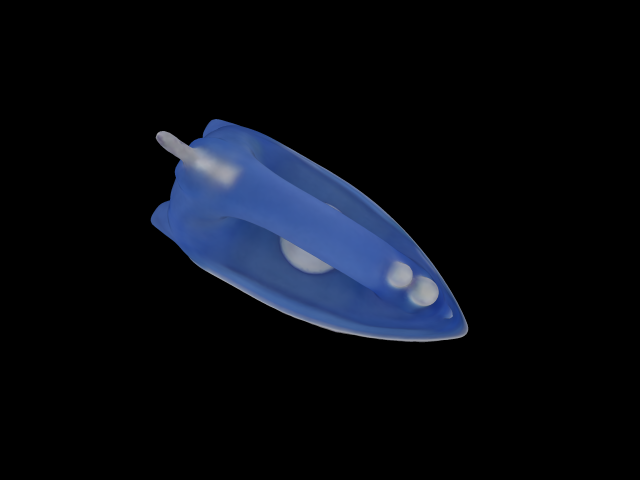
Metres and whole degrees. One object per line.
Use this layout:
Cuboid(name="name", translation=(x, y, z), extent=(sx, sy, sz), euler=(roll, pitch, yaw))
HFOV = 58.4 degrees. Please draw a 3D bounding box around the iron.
Cuboid(name="iron", translation=(0.004, 0.001, 0.400), extent=(0.258, 0.141, 0.119), euler=(28, 83, 4))
